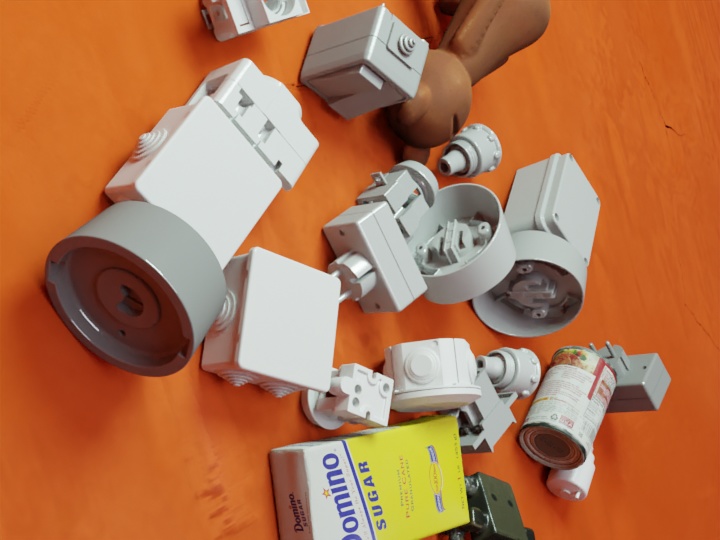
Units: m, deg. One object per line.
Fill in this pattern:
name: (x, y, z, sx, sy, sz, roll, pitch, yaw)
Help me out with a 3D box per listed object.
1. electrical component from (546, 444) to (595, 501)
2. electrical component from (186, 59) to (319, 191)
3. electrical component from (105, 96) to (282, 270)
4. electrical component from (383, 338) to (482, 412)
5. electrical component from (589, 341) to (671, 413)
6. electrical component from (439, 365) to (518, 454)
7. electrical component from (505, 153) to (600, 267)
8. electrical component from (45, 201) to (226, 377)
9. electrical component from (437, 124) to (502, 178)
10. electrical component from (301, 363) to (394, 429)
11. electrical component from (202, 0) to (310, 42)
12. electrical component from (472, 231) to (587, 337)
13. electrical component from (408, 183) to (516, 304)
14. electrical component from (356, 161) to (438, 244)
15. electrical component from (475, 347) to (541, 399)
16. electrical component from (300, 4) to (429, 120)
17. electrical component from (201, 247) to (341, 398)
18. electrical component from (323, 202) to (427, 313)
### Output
electrical component: (0.211, 0.189, 1.056, 0.040, 0.040, 0.078, 49, 50, -28)
electrical component: (-0.080, -0.107, 0.800, 0.089, 0.050, 0.055, 49, 52, -28)
electrical component: (-0.116, -0.057, 0.745, 0.099, 0.048, 0.099, 50, 58, -30)
electrical component: (0.058, 0.088, 0.886, 0.080, 0.080, 0.051, 9, 70, -45)
electrical component: (0.258, 0.102, 1.091, 0.075, 0.083, 0.047, 57, 47, -22)
electrical component: (0.099, 0.123, 0.949, 0.081, 0.042, 0.063, -41, 111, -43)
electrical component: (0.189, -0.052, 1.055, 0.078, 0.057, 0.113, 52, 39, -26)
electrical component: (-0.136, 0.007, 0.679, 0.108, 0.108, 0.060, 58, 41, -21)
electrical component: (0.097, -0.105, 0.993, 0.062, 0.048, 0.048, -30, 104, -39)
electrical component: (-0.011, 0.098, 0.827, 0.066, 0.055, 0.048, 28, 63, -40)
electrical component: (-0.081, -0.201, 0.808, 0.081, 0.064, 0.042, -30, 105, -45)
electrical component: (0.160, 0.014, 0.999, 0.099, 0.099, 0.064, 51, 43, -27)
electrical component: (0.083, -0.020, 0.923, 0.099, 0.099, 0.064, -55, 127, -38)
electrical component: (0.035, -0.061, 0.917, 0.055, 0.048, 0.066, -48, 116, -32)
electrical component: (0.132, 0.092, 0.990, 0.062, 0.048, 0.048, 15, 71, -37)
electrical component: (0.007, -0.166, 0.870, 0.062, 0.096, 0.061, 33, 63, -38)
electrical component: (-0.065, 0.040, 0.787, 0.100, 0.048, 0.099, 22, 67, -42)
electrical component: (0.000, 0.000, 0.866, 0.076, 0.047, 0.083, -37, 109, -34)
